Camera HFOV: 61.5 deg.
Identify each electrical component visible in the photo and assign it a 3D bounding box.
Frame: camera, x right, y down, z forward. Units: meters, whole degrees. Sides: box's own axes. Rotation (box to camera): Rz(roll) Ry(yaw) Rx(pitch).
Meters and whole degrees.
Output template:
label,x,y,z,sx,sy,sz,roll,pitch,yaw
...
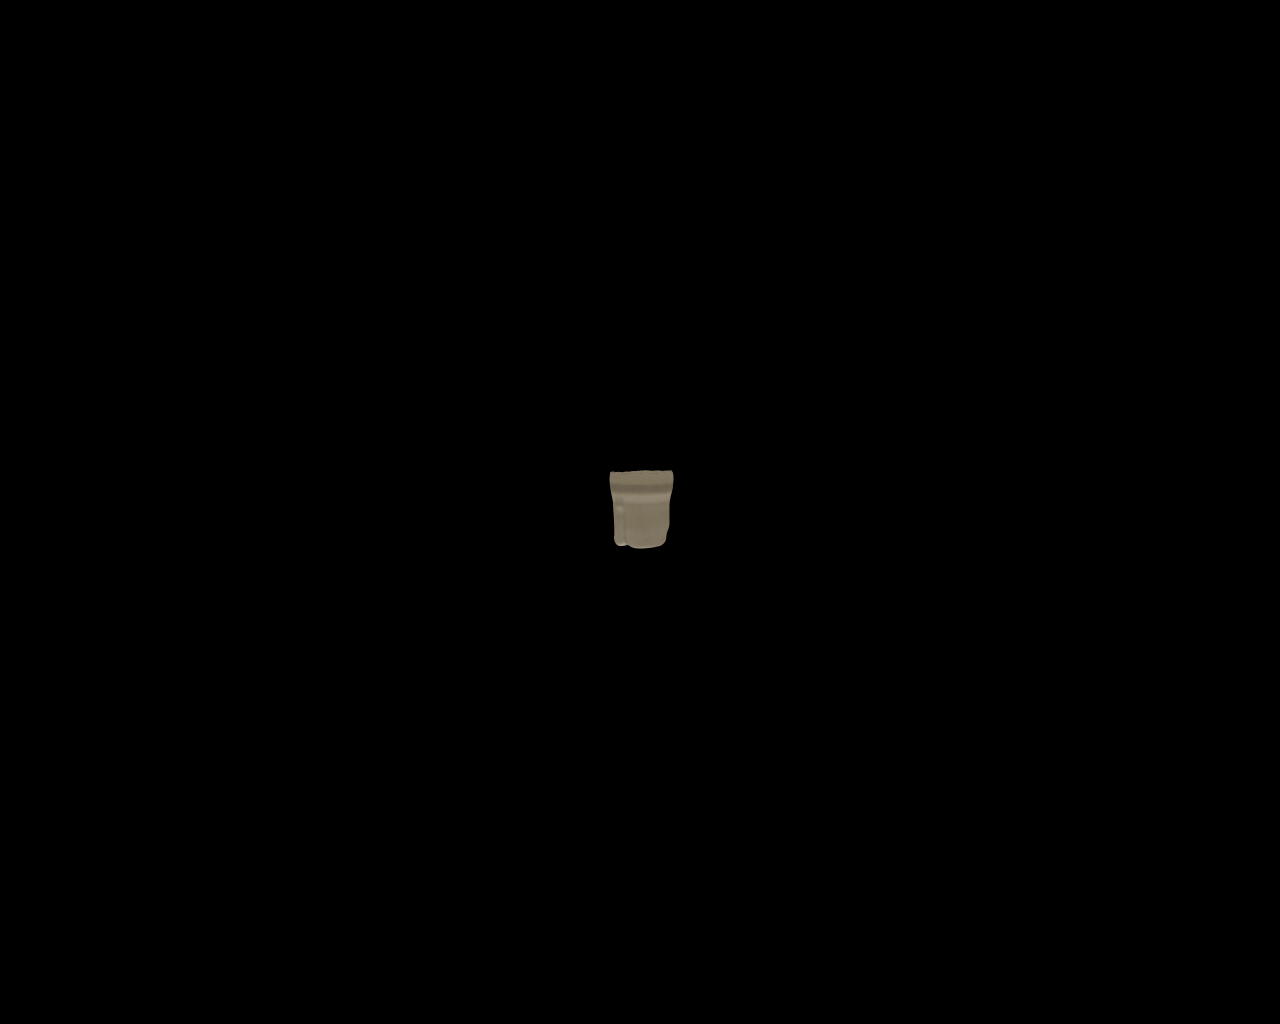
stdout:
label,x,y,z,sx,sy,sz,roll,pitch,yaw
electrical component,0.001,-0.003,0.650,0.040,0.046,0.040,0,5,0
